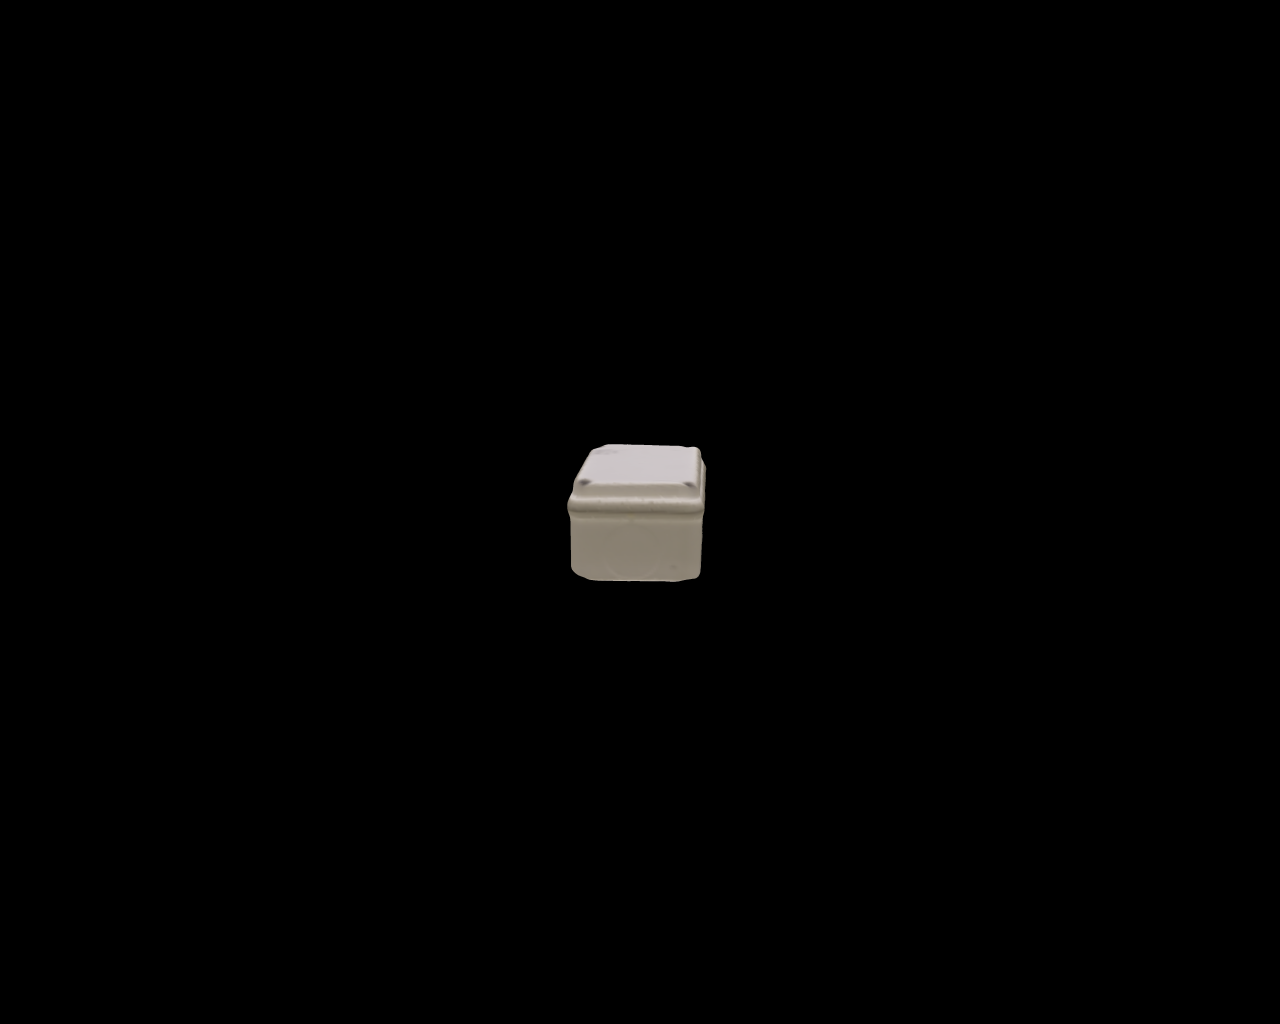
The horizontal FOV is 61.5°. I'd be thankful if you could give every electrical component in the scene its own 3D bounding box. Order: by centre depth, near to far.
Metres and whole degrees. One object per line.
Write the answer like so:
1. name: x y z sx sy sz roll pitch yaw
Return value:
1. electrical component: 0.001 -0.003 0.650 0.078 0.057 0.113 1 16 4
